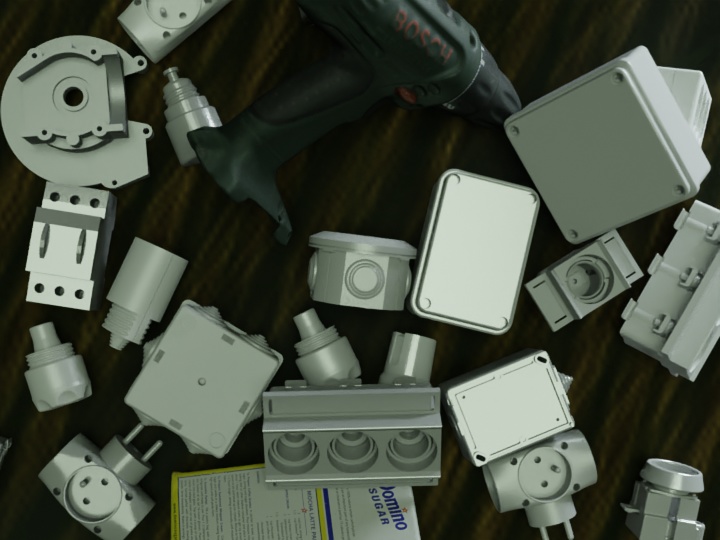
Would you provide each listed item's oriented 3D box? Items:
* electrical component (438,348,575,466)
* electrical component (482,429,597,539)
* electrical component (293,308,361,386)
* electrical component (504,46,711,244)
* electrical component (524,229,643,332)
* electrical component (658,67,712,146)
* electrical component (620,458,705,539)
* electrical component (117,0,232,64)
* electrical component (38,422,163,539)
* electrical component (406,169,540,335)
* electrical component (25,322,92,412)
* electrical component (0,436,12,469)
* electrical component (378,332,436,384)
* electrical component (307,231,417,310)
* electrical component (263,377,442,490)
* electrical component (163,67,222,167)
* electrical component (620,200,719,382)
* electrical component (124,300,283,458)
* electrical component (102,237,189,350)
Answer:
[{"bbox_3d":[0.113,0.099,0.808,0.096,0.061,0.061,-22,90,-5],"label":"electrical component"},{"bbox_3d":[0.141,0.169,0.816,0.077,0.044,0.079,-16,89,-5],"label":"electrical component"},{"bbox_3d":[-0.029,0.060,0.808,0.043,0.043,0.062,-26,88,-5],"label":"electrical component"},{"bbox_3d":[0.180,-0.089,0.786,0.109,0.056,0.108,-25,100,39],"label":"electrical component"},{"bbox_3d":[0.166,0.008,0.815,0.081,0.064,0.042,-31,91,-5],"label":"electrical component"},{"bbox_3d":[0.224,-0.125,0.829,0.077,0.066,0.047,12,86,25],"label":"electrical component"},{"bbox_3d":[0.235,0.177,0.824,0.066,0.048,0.055,10,94,-4],"label":"electrical component"},{"bbox_3d":[-0.151,-0.210,0.808,0.077,0.044,0.079,-41,91,-5],"label":"electrical component"},{"bbox_3d":[-0.181,0.148,0.791,0.077,0.044,0.079,44,85,-2],"label":"electrical component"},{"bbox_3d":[0.084,-0.013,0.813,0.078,0.057,0.113,14,87,-4],"label":"electrical component"},{"bbox_3d":[-0.226,0.070,0.791,0.043,0.043,0.062,-18,88,-5],"label":"electrical component"},{"bbox_3d":[-0.293,0.137,0.784,0.064,0.042,0.081,17,87,-7],"label":"electrical component"},{"bbox_3d":[0.037,0.073,0.815,0.040,0.040,0.046,13,82,-4],"label":"electrical component"},{"bbox_3d":[0.000,0.000,0.795,0.080,0.080,0.051,7,92,-4],"label":"electrical component"},{"bbox_3d":[-0.006,0.113,0.765,0.121,0.063,0.078,-1,116,-1],"label":"electrical component"},{"bbox_3d":[-0.128,-0.114,0.808,0.040,0.040,0.078,-23,90,-5],"label":"electrical component"},{"bbox_3d":[0.253,0.014,0.819,0.063,0.079,0.121,29,85,26],"label":"electrical component"},{"bbox_3d":[-0.116,0.081,0.796,0.100,0.048,0.099,31,87,-3],"label":"electrical component"},{"bbox_3d":[-0.164,0.021,0.798,0.043,0.043,0.081,25,86,-3],"label":"electrical component"}]
